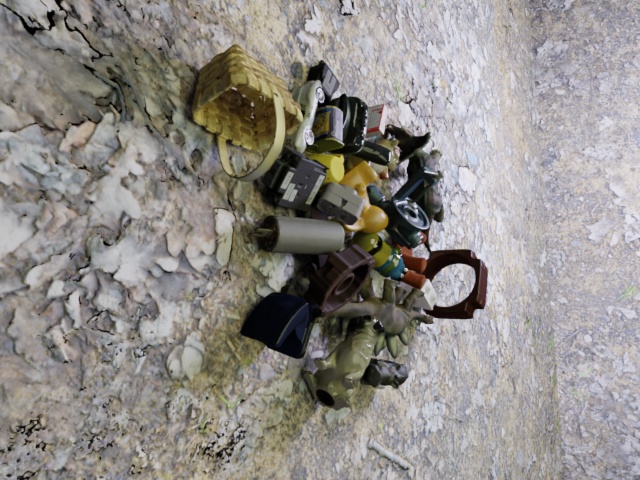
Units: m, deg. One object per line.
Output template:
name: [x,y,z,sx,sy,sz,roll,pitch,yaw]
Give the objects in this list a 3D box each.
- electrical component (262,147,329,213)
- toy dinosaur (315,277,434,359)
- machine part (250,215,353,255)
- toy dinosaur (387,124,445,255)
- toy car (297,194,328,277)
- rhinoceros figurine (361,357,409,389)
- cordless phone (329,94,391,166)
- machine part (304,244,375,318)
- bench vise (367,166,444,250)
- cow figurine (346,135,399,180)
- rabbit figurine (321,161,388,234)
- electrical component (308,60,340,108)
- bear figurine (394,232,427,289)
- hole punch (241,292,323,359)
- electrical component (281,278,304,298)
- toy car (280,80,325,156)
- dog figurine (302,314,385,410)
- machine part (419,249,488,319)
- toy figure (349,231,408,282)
electrical component: [-0.057,-0.126,1.125,0.134,0.058,0.115,14,107,-53]
toy dinosaur: [0.144,0.193,1.358,0.471,0.105,0.198,17,76,-40]
machine part: [-0.036,-0.008,1.126,0.243,0.079,0.079,3,83,-37]
toy dinosaur: [0.295,-0.152,1.553,0.192,0.131,0.404,-9,88,-65]
toy car: [-0.003,-0.004,1.228,0.089,0.053,0.202,-12,94,-33]
rhinoceros figurine: [0.161,0.339,1.350,0.190,0.112,0.073,25,76,-57]
cordless phone: [0.105,-0.266,1.323,0.184,0.089,0.146,17,70,-25]
machine part: [0.042,0.089,1.181,0.179,0.056,0.179,-37,154,-22]
bench vise: [0.209,-0.103,1.356,0.129,0.240,0.224,-8,57,-51]
cow figurine: [0.145,-0.222,1.432,0.195,0.086,0.127,1,89,-51]
rabbit figurine: [0.094,-0.081,1.287,0.162,0.122,0.173,-47,106,-26]
electrical component: [0.010,-0.387,1.299,0.074,0.048,0.119,49,51,-39]
bear figurine: [0.259,0.023,1.519,0.196,0.132,0.120,-57,155,-35]
hole punch: [-0.079,0.159,1.046,0.092,0.142,0.115,28,75,-44]
electrical component: [-0.061,0.131,1.158,0.063,0.021,0.094,41,53,-43]
toy car: [-0.044,-0.271,1.188,0.056,0.074,0.201,37,57,-45]
dog figurine: [0.067,0.273,1.213,0.121,0.172,0.190,41,45,9]
machine part: [0.395,0.134,1.616,0.087,0.202,0.201,38,56,-47]
toy figure: [0.154,0.037,1.375,0.180,0.089,0.082,38,51,-19]
